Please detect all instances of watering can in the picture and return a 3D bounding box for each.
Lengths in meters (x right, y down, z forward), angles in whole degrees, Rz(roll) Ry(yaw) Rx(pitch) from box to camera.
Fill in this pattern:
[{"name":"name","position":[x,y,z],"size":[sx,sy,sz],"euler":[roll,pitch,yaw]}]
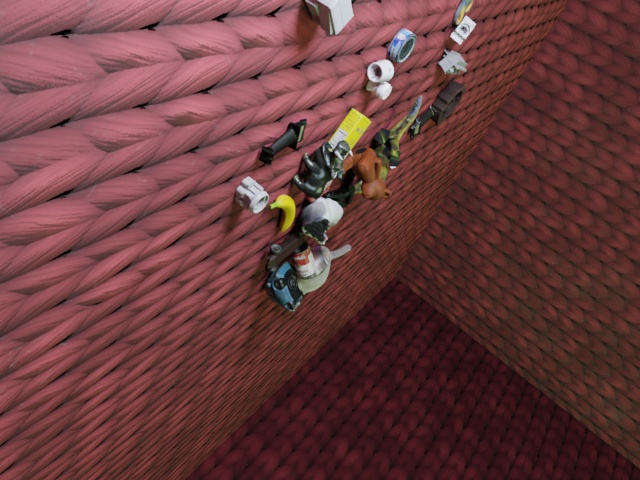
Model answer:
[{"name":"watering can","position":[0.001,0.091,1.940],"size":[0.352,0.105,0.219],"euler":[-43,161,-22]}]

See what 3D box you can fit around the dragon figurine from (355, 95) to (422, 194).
[{"name":"dragon figurine","position":[0.229,-0.312,1.777],"size":[0.407,0.122,0.245],"euler":[-53,-179,12]}]

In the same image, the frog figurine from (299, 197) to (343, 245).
[{"name":"frog figurine","position":[0.005,-0.081,1.605],"size":[0.163,0.122,0.134],"euler":[-69,154,-46]}]
